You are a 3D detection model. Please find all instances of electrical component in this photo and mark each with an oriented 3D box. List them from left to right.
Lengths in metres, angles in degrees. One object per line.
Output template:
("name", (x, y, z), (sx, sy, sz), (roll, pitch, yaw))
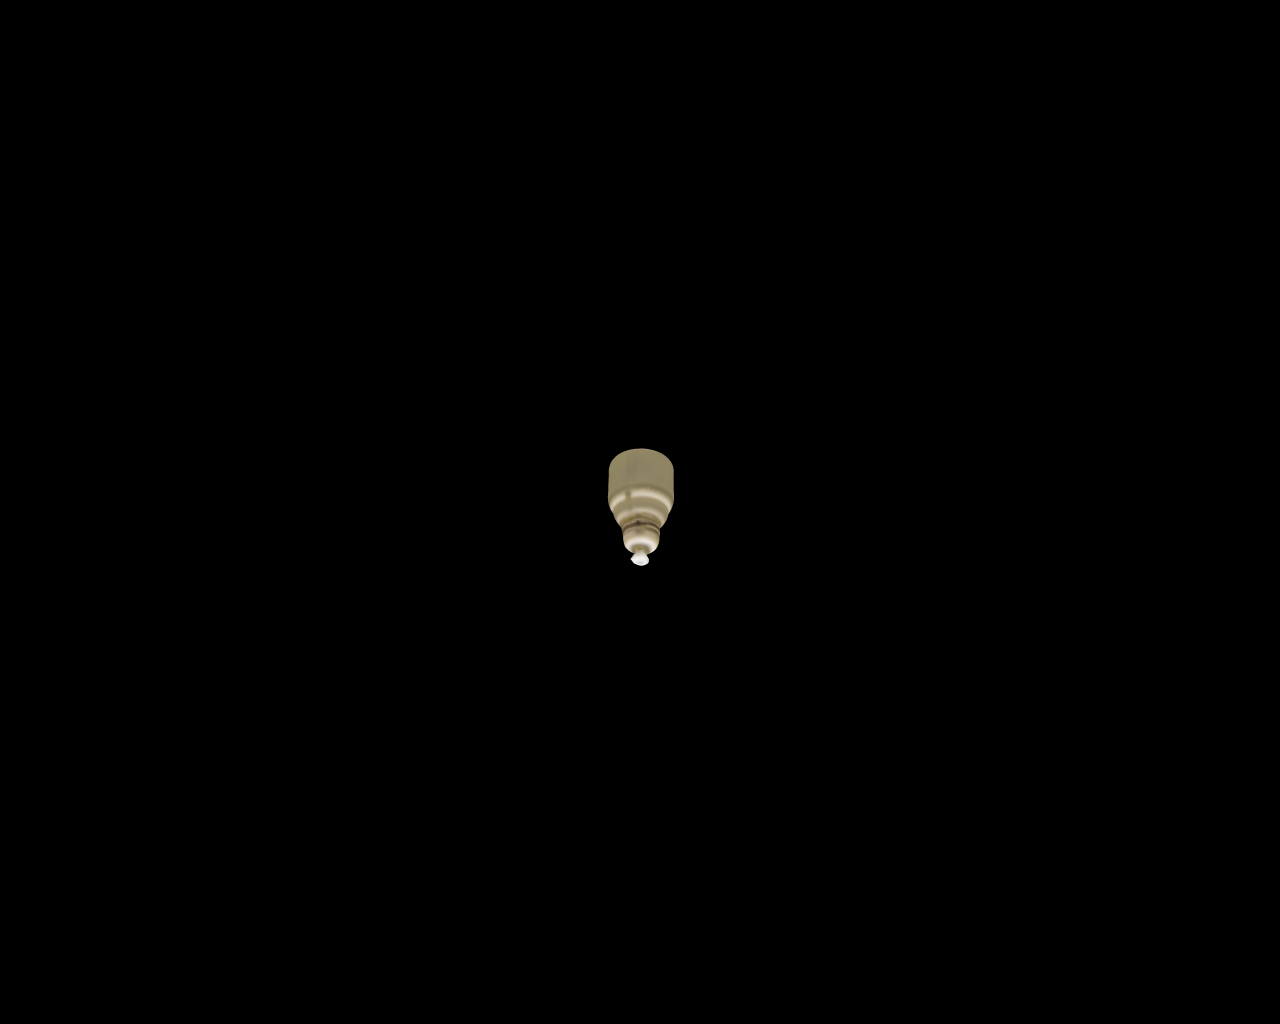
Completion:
("electrical component", (0.001, -0.003, 0.650), (0.040, 0.078, 0.040), (0, -34, 0))
